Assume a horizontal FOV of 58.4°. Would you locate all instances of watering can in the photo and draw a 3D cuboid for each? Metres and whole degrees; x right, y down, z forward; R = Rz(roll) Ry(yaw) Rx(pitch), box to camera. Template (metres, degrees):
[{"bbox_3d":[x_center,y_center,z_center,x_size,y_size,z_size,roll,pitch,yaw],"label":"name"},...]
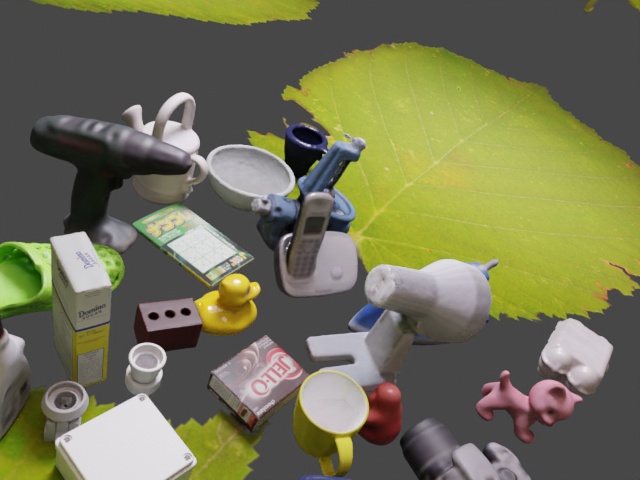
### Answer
[{"bbox_3d":[-0.265,-0.167,0.983,0.173,0.194,0.101,19,37,-6],"label":"watering can"}]

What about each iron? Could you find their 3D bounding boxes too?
[{"bbox_3d":[0.178,0.089,0.945,0.259,0.141,0.118,-3,44,-30],"label":"iron"}]

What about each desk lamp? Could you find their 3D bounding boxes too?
[{"bbox_3d":[0.113,0.118,0.815,0.204,0.213,0.117,0,43,-27],"label":"desk lamp"}]

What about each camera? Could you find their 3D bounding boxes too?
[{"bbox_3d":[0.179,0.290,0.733,0.144,0.101,0.136,-9,47,-35],"label":"camera"}]

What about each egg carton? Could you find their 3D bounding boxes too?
[{"bbox_3d":[0.446,0.206,1.002,0.107,0.069,0.151,36,39,17],"label":"egg carton"}]

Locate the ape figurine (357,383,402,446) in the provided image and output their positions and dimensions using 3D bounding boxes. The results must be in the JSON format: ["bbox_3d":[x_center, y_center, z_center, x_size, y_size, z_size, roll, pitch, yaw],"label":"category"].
[{"bbox_3d":[0.082,0.226,0.769,0.078,0.092,0.076,-5,45,-32],"label":"ape figurine"}]

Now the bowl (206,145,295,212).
[{"bbox_3d":[-0.135,-0.104,1.073,0.168,0.074,0.167,14,38,-11],"label":"bowl"}]

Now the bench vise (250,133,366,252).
[{"bbox_3d":[-0.006,-0.075,0.984,0.121,0.219,0.208,41,41,23],"label":"bench vise"}]

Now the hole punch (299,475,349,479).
[{"bbox_3d":[0.015,0.320,0.618,0.109,0.091,0.101,14,38,-11],"label":"hole punch"}]

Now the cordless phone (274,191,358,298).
[{"bbox_3d":[0.008,0.003,0.925,0.148,0.185,0.094,-5,45,-32],"label":"cordless phone"}]

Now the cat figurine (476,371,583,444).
[{"bbox_3d":[0.317,0.238,0.855,0.127,0.117,0.067,28,37,6],"label":"cat figurine"}]

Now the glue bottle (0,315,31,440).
[{"bbox_3d":[-0.334,0.134,0.596,0.037,0.173,0.078,20,37,-4],"label":"glue bottle"}]

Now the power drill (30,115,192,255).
[{"bbox_3d":[-0.310,-0.083,0.844,0.229,0.208,0.075,22,37,-1],"label":"power drill"}]

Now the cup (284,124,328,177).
[{"bbox_3d":[-0.028,-0.174,1.198,0.117,0.095,0.092,36,39,17],"label":"cup"}]

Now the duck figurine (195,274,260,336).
[{"bbox_3d":[-0.134,0.087,0.831,0.105,0.086,0.077,-5,45,-32],"label":"duck figurine"}]
